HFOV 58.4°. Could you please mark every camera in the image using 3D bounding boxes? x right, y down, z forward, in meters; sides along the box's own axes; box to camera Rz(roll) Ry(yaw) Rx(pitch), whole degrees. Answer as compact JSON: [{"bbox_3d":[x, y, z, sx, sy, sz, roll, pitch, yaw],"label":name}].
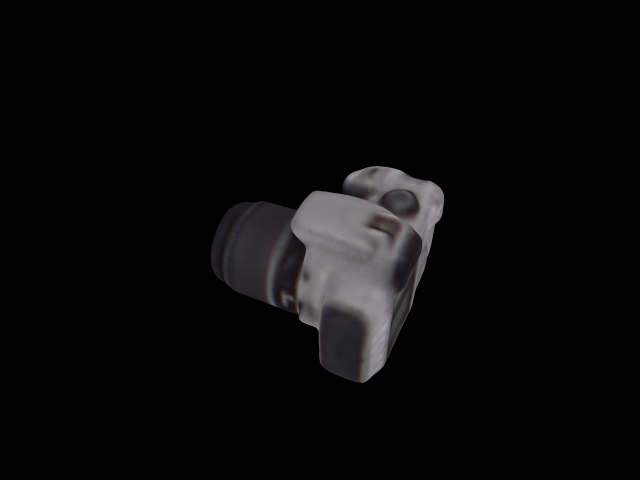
[{"bbox_3d":[0.004,0.001,0.400,0.136,0.101,0.143,17,48,17],"label":"camera"}]
